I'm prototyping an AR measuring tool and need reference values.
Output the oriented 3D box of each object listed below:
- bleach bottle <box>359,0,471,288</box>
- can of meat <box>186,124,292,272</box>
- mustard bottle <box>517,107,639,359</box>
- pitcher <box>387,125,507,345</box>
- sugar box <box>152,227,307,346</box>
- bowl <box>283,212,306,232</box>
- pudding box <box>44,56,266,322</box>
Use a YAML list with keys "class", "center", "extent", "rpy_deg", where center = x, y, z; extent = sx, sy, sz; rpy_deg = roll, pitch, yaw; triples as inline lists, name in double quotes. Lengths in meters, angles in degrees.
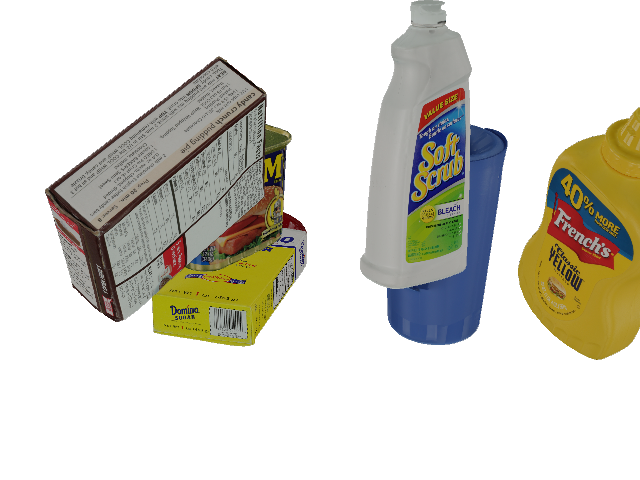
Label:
- class: "bleach bottle"
  center: [0.088, -0.088, 0.966]
  extent: [0.102, 0.251, 0.068]
  rpy_deg: [-12, 23, -29]
- class: "can of meat"
  center: [-0.069, -0.033, 0.781]
  extent: [0.058, 0.084, 0.101]
  rpy_deg: [20, 29, 33]
- class: "mustard bottle"
  center: [0.187, -0.011, 0.698]
  extent: [0.058, 0.096, 0.192]
  rpy_deg: [-21, -36, -22]
- class: "pitcher"
  center: [0.127, -0.004, 1.195]
  extent: [0.149, 0.243, 0.145]
  rpy_deg: [-6, 27, -12]
- class: "sugar box"
  center: [-0.079, 0.035, 0.986]
  extent: [0.093, 0.048, 0.176]
  rpy_deg: [7, 26, 12]
- class: "bowl"
  center: [-0.099, 0.011, 1.317]
  extent: [0.162, 0.055, 0.162]
  rpy_deg: [3, 26, -2]
- class: "pudding box"
  center: [-0.076, -0.023, 0.524]
  extent: [0.039, 0.113, 0.090]
  rpy_deg: [36, -27, 18]
